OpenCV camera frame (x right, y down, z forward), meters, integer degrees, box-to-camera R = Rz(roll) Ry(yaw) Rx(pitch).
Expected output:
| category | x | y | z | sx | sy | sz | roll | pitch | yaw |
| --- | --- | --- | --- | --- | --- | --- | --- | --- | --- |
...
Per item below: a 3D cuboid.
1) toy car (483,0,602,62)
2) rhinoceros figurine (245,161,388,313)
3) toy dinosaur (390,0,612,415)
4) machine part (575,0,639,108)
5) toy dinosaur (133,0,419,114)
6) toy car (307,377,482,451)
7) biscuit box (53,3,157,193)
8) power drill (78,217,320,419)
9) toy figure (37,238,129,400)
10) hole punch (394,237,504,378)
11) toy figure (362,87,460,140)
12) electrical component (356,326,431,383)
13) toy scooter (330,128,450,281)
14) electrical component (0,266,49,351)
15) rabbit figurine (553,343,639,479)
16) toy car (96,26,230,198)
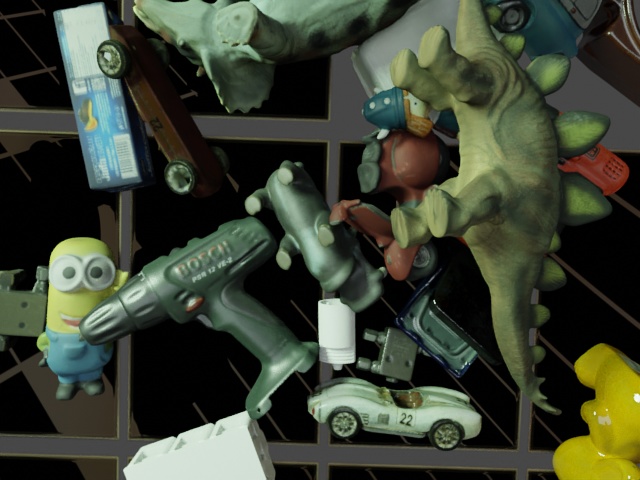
| category | x | y | z | sx | sy | sz | roll | pitch | yaw |
| --- | --- | --- | --- | --- | --- | --- | --- | --- | --- |
| toy car | 0.237 | -0.257 | 0.559 | 0.161 | 0.103 | 0.109 | 28 | 48 | -31 |
| rhinoceros figurine | -0.001 | -0.002 | 0.607 | 0.073 | 0.112 | 0.190 | -39 | 80 | 19 |
| toy dinosaur | 0.175 | -0.042 | 0.509 | 0.199 | 0.105 | 0.470 | -6 | 102 | -16 |
| machine part | 0.410 | -0.259 | 0.600 | 0.201 | 0.087 | 0.201 | 36 | 92 | -4 |
| toy dinosaur | 0.013 | -0.247 | 0.543 | 0.405 | 0.192 | 0.131 | -18 | 86 | 5 |
| toy car | 0.085 | 0.199 | 0.631 | 0.202 | 0.073 | 0.056 | 8 | 97 | -1 |
| biscuit box | -0.242 | -0.156 | 0.614 | 0.059 | 0.063 | 0.202 | -10 | 94 | 0 |
| power drill | -0.117 | 0.100 | 0.608 | 0.232 | 0.086 | 0.207 | -41 | 91 | -16 |
| toy figure | -0.279 | 0.087 | 0.620 | 0.089 | 0.082 | 0.180 | 16 | 106 | 41 |
| hole punch | 0.163 | 0.084 | 0.625 | 0.142 | 0.092 | 0.116 | 41 | 52 | 2 |
| toy figure | 0.121 | -0.139 | 0.563 | 0.154 | 0.057 | 0.064 | -3 | 52 | -18 |
| electrical component | 0.093 | 0.139 | 0.645 | 0.094 | 0.021 | 0.063 | 14 | 78 | -6 |
| toy scooter | 0.073 | -0.051 | 0.583 | 0.135 | 0.075 | 0.184 | 13 | 76 | -29 |
| electrical component | -0.362 | 0.080 | 0.639 | 0.078 | 0.045 | 0.102 | 1 | 95 | -18 |
| rabbit figurine | 0.343 | 0.233 | 0.610 | 0.122 | 0.162 | 0.173 | 29 | 111 | -14 |
| toy car | -0.172 | -0.137 | 0.592 | 0.053 | 0.089 | 0.202 | -24 | 103 | 28 |
